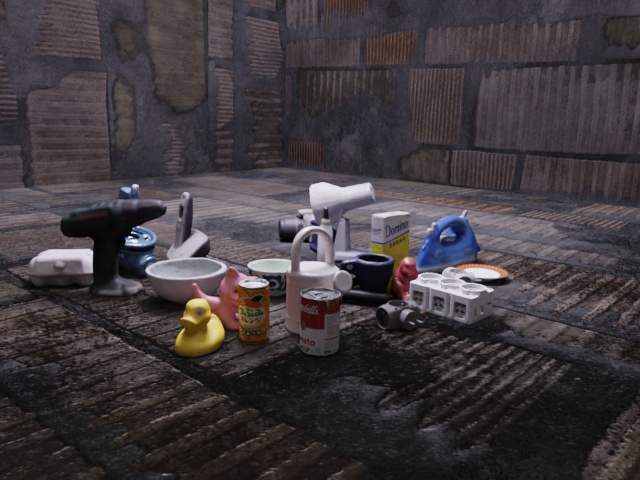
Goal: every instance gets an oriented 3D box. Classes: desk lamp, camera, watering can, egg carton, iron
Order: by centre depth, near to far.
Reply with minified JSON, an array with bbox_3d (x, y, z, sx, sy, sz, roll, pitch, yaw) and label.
[{"bbox_3d":[-0.007,0.071,1.053,0.172,0.194,0.101,9,15,30],"label":"watering can"},{"bbox_3d":[-0.582,0.063,1.310,0.150,0.069,0.107,-1,13,-10],"label":"egg carton"},{"bbox_3d":[0.329,0.002,1.520,0.118,0.141,0.259,12,17,39],"label":"iron"},{"bbox_3d":[0.072,-0.053,1.574,0.203,0.213,0.118,4,13,12],"label":"desk lamp"},{"bbox_3d":[-0.062,-0.050,1.802,0.137,0.101,0.143,-1,13,-11],"label":"camera"}]

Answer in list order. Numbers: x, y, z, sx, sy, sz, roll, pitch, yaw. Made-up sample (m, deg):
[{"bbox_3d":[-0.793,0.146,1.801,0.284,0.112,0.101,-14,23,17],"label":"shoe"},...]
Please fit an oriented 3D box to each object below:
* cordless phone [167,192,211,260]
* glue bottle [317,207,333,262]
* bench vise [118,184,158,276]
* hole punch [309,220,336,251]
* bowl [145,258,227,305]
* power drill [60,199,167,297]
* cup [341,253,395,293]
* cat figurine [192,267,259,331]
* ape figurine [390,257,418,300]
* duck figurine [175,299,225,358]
[{"bbox_3d":[-0.335,-0.024,1.462,0.094,0.185,0.147,-7,15,-33],"label":"cordless phone"},{"bbox_3d":[0.013,0.005,1.400,0.037,0.173,0.078,2,13,1],"label":"glue bottle"},{"bbox_3d":[-0.490,-0.029,1.389,0.207,0.220,0.122,5,13,15],"label":"bench vise"},{"bbox_3d":[0.026,-0.014,1.675,0.101,0.091,0.108,-4,14,-21],"label":"hole punch"},{"bbox_3d":[-0.279,0.092,1.204,0.167,0.075,0.167,1,13,0],"label":"bowl"},{"bbox_3d":[-0.438,0.012,1.236,0.229,0.208,0.075,2,13,3],"label":"power drill"},{"bbox_3d":[0.102,0.083,1.239,0.118,0.095,0.091,-1,13,-12],"label":"cup"},{"bbox_3d":[-0.177,0.104,1.064,0.128,0.118,0.067,-1,13,-9],"label":"cat figurine"},{"bbox_3d":[0.190,0.083,1.255,0.078,0.092,0.076,-2,13,-14],"label":"ape figurine"},{"bbox_3d":[-0.203,0.141,0.970,0.077,0.086,0.105,6,13,19],"label":"duck figurine"}]
